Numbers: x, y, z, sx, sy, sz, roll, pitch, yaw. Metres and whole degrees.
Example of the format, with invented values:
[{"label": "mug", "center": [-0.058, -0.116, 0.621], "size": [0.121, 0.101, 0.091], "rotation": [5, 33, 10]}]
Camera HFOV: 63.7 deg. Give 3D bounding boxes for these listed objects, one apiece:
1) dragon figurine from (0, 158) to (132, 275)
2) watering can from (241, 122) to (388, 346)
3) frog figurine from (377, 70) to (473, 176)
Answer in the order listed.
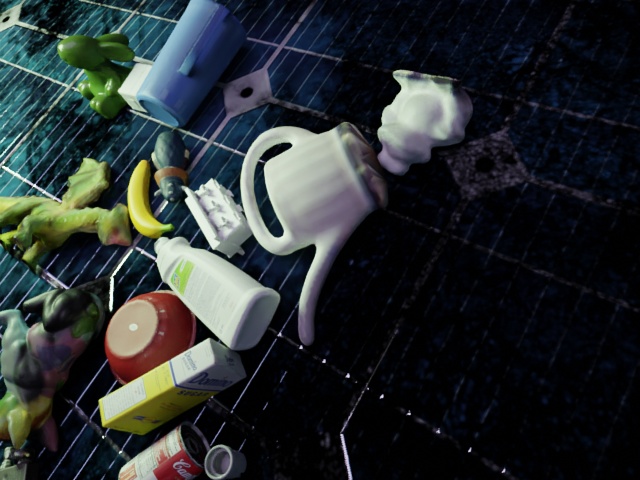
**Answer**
[{"label": "dragon figurine", "center": [-0.516, -0.073, 1.009], "size": [0.414, 0.119, 0.246], "rotation": [29, 59, 29]}, {"label": "watering can", "center": [0.002, -0.039, 0.777], "size": [0.223, 0.103, 0.353], "rotation": [-26, 67, 10]}, {"label": "frog figurine", "center": [0.160, -0.176, 0.806], "size": [0.138, 0.124, 0.157], "rotation": [19, 107, 20]}]
